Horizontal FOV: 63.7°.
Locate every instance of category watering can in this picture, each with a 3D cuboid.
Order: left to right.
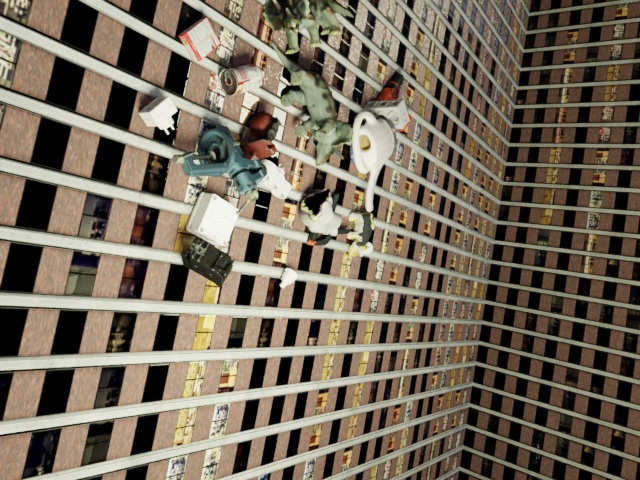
[{"bbox_3d":[0.189,-0.293,1.821,0.104,0.342,0.228,7,29,36],"label":"watering can"}]

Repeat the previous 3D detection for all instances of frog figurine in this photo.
[{"bbox_3d":[0.005,-0.084,1.672,0.122,0.140,0.156,-2,-26,20],"label":"frog figurine"}]
